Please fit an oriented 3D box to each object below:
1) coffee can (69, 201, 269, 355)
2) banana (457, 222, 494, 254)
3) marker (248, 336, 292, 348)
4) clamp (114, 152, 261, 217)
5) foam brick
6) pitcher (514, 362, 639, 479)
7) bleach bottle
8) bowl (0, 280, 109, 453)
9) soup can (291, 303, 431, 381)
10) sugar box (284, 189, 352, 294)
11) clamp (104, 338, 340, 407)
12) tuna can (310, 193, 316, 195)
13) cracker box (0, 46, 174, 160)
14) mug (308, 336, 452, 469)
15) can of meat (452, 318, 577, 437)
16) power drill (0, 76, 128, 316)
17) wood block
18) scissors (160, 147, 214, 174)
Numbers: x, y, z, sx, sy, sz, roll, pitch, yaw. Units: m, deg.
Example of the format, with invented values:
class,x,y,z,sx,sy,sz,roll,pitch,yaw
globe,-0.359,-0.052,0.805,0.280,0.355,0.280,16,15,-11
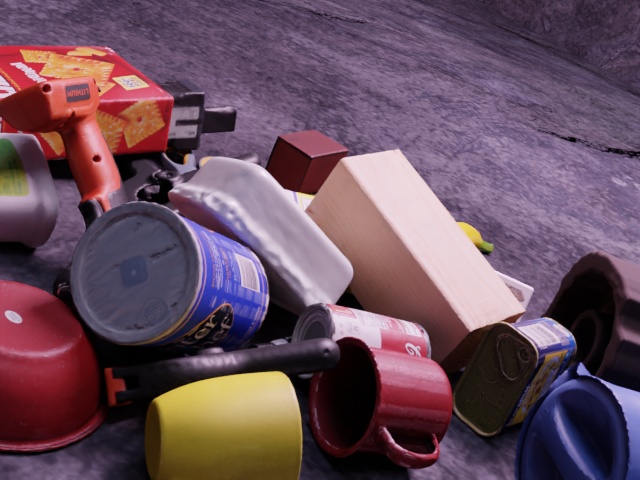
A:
class,x,y,z,sx,sy,sz,roll,pitch,yaw
coffee can,-0.110,0.035,0.814,0.103,0.103,0.140,33,1,21
banana,0.168,0.018,1.249,0.069,0.037,0.197,26,24,5
marker,-0.020,0.093,0.939,0.020,0.020,0.120,38,28,31
clamp,-0.145,-0.052,1.079,0.164,0.036,0.210,3,27,-1
foam brick,-0.016,-0.087,1.197,0.053,0.051,0.078,34,27,24
pitcher,0.291,0.207,0.868,0.242,0.149,0.145,16,9,-24
bleach bottle,-0.348,-0.042,0.866,0.250,0.068,0.102,-2,54,-36
bowl,-0.219,0.076,0.748,0.162,0.055,0.162,19,23,-9
soup can,0.034,0.095,0.914,0.102,0.069,0.068,15,25,-29
sugar box,-0.007,0.001,1.084,0.176,0.048,0.093,10,49,-23
clamp,-0.082,0.102,0.808,0.171,0.120,0.039,-3,73,-23
tuna can,-0.015,-0.056,1.243,0.086,0.034,0.086,19,24,-9
cracker box,-0.284,-0.146,1.096,0.213,0.072,0.164,-7,32,-37
mug,0.054,0.134,0.833,0.081,0.093,0.117,14,24,-33
can of meat,0.177,0.120,0.960,0.057,0.102,0.083,38,26,33
power drill,-0.197,-0.038,0.882,0.184,0.057,0.187,-47,116,-74
wood block,0.085,0.022,1.018,0.090,0.091,0.206,-13,59,-43
scissors,-0.129,-0.058,1.162,0.096,0.016,0.202,9,26,-20
